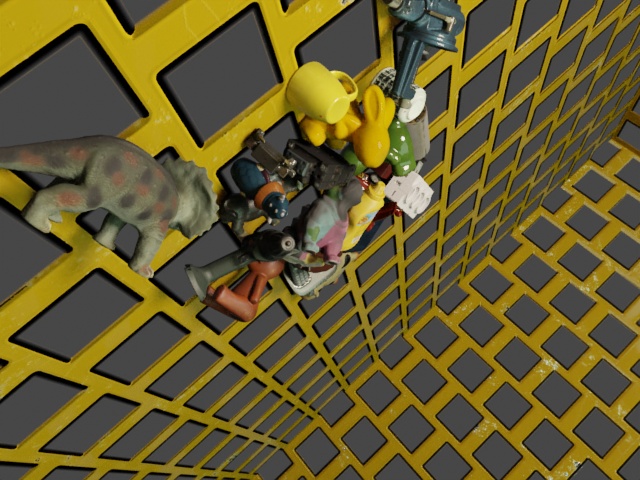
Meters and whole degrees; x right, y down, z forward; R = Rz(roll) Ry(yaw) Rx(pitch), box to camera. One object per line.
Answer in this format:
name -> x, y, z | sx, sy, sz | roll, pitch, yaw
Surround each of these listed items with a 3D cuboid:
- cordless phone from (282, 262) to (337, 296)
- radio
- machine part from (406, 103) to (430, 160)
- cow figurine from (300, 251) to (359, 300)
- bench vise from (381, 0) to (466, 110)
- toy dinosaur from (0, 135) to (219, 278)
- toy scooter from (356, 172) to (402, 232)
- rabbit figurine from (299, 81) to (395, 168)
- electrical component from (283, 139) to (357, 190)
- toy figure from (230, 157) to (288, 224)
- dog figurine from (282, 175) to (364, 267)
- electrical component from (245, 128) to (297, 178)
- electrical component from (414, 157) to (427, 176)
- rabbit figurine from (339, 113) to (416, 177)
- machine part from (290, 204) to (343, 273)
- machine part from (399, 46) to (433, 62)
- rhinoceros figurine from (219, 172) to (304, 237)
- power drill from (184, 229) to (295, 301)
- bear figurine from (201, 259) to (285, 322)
cordless phone -> -0.033, 0.043, 1.370 | 0.146, 0.089, 0.184 | -36, 147, -20
radio -> 0.118, -0.072, 1.438 | 0.131, 0.073, 0.229 | -10, 136, -51
machine part -> 0.225, -0.266, 1.300 | 0.079, 0.079, 0.243 | -44, 155, -4
cow figurine -> 0.011, 0.093, 1.509 | 0.195, 0.085, 0.127 | -49, 161, 14
bench vise -> 0.179, -0.364, 0.994 | 0.223, 0.129, 0.240 | -16, 127, -55
toy dinosaur -> -0.284, -0.076, 0.758 | 0.192, 0.131, 0.404 | -56, 152, -5
toy scooter -> 0.124, -0.094, 1.294 | 0.075, 0.135, 0.183 | -69, 148, -43
rabbit figurine -> 0.075, -0.214, 1.030 | 0.162, 0.173, 0.121 | -47, 152, 14
electrical component -> -0.010, -0.149, 1.059 | 0.134, 0.115, 0.058 | -13, 131, -54
toy figure -> -0.102, -0.090, 0.962 | 0.058, 0.155, 0.064 | -23, 146, -36
dog figurine -> 0.005, -0.056, 1.161 | 0.108, 0.192, 0.219 | 30, 67, -35
electrical component -> -0.085, -0.154, 0.969 | 0.045, 0.102, 0.078 | -47, 179, 19
electrical component -> 0.237, -0.181, 1.457 | 0.075, 0.048, 0.119 | 5, 115, -61
rabbit figurine -> 0.118, -0.197, 1.201 | 0.170, 0.121, 0.159 | -26, 149, -7
machine part -> -0.003, -0.004, 1.294 | 0.179, 0.056, 0.179 | -23, 122, -43
machine part -> 0.220, -0.416, 1.108 | 0.139, 0.039, 0.084 | -48, 150, 9
rhinoceros figurine -> -0.116, -0.084, 1.061 | 0.190, 0.073, 0.112 | -28, 139, -31
power drill -> -0.163, 0.039, 1.067 | 0.207, 0.086, 0.232 | -33, -170, -12
bear figurine -> -0.160, 0.081, 1.211 | 0.132, 0.120, 0.196 | 34, 70, -25
